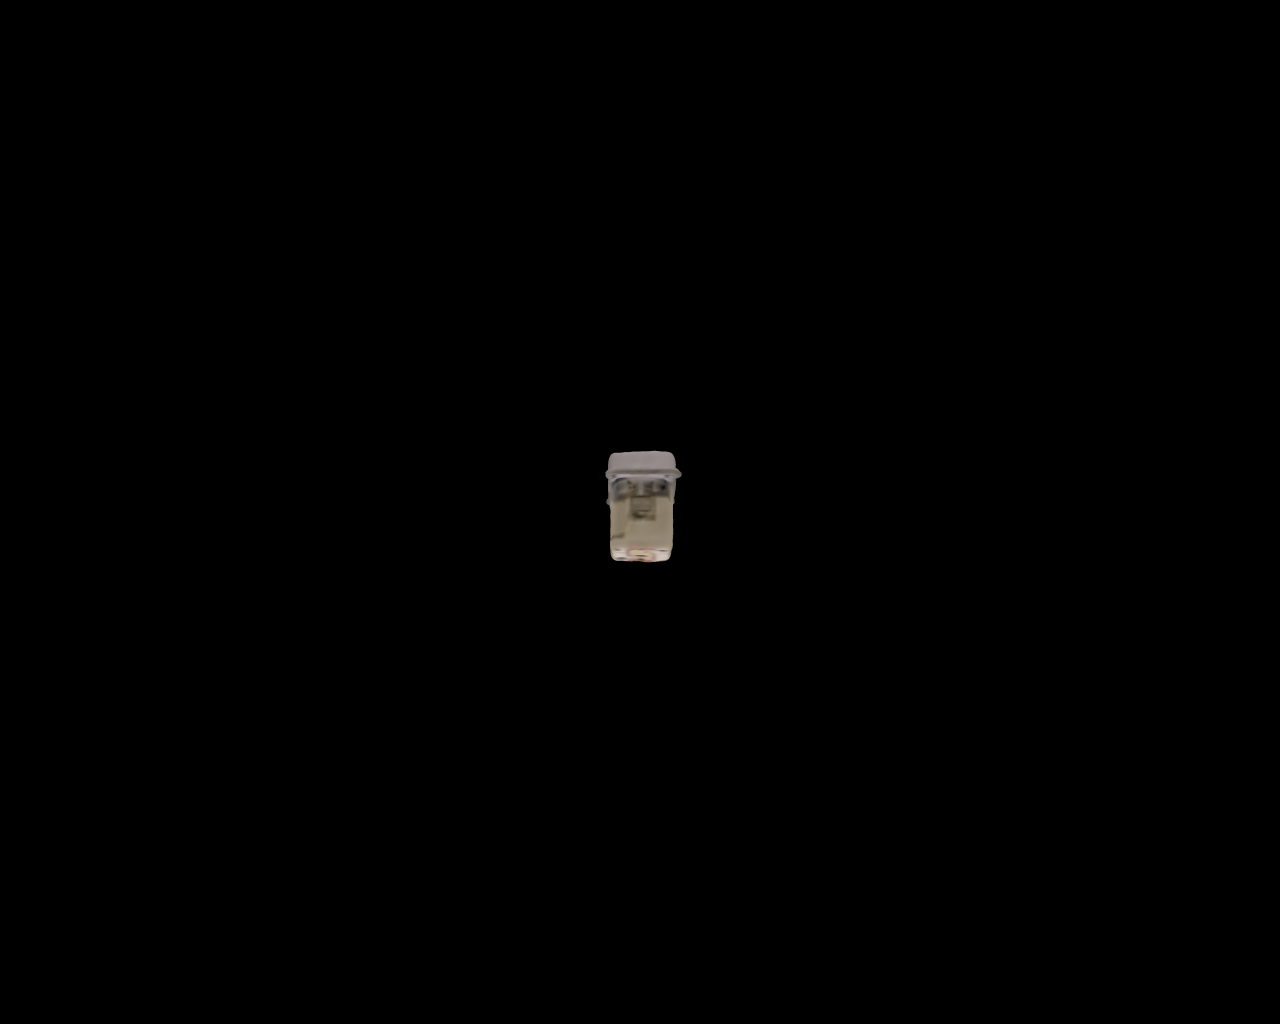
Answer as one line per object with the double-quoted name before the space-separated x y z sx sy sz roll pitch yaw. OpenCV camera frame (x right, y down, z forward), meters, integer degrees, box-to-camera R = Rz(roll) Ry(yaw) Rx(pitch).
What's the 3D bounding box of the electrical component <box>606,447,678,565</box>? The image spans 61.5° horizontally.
"electrical component" 0.001 -0.003 0.650 0.042 0.064 0.081 0 -13 0
